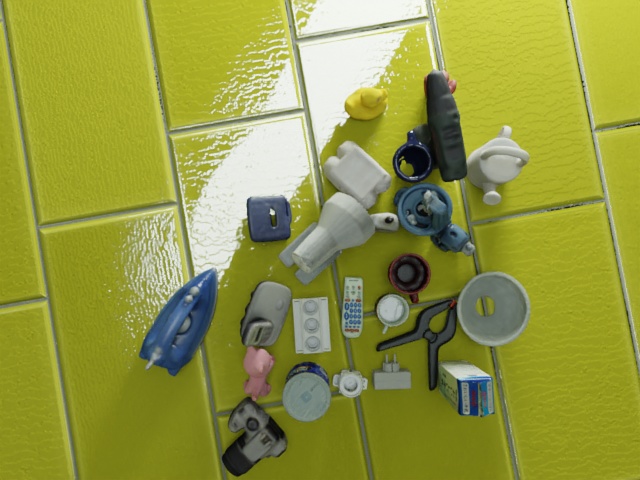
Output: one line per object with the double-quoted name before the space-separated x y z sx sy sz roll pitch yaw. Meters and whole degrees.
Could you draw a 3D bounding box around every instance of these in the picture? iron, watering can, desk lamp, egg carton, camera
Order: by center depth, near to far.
"desk lamp" 0.011 0.004 1.240 0.203 0.213 0.118 -44 89 -2
"watering can" 0.395 -0.165 1.263 0.101 0.194 0.173 -7 88 -1
"iron" -0.307 0.174 1.264 0.118 0.141 0.258 28 88 0
"camera" -0.163 0.451 1.277 0.137 0.100 0.143 -43 89 -2
"egg carton" 0.084 -0.148 1.319 0.150 0.069 0.107 42 88 1

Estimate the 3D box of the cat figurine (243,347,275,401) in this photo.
"cat figurine" -0.139 0.294 1.274 0.067 0.117 0.128 6 88 0

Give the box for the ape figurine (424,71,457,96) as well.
"ape figurine" 0.276 -0.360 1.319 0.078 0.092 0.076 33 88 1

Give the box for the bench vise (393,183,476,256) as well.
"bench vise" 0.264 -0.054 1.243 0.207 0.219 0.121 24 88 0

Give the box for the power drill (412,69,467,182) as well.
"power drill" 0.258 -0.234 1.256 0.075 0.208 0.230 -15 88 -1

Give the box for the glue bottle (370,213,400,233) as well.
"glue bottle" 0.143 -0.040 1.264 0.078 0.173 0.037 4 88 0

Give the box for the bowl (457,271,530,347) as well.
"bowl" 0.387 0.156 1.310 0.167 0.074 0.167 0 88 -1

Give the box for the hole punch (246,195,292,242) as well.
"hole punch" -0.115 -0.050 1.301 0.101 0.091 0.109 -7 88 -1

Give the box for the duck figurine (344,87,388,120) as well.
"duck figurine" 0.108 -0.322 1.317 0.104 0.086 0.077 -14 88 -1

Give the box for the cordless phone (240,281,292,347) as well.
"cordless phone" -0.123 0.164 1.246 0.094 0.185 0.148 17 88 0

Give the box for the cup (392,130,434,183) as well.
"cup" 0.205 -0.184 1.310 0.091 0.095 0.118 -5 88 -1
